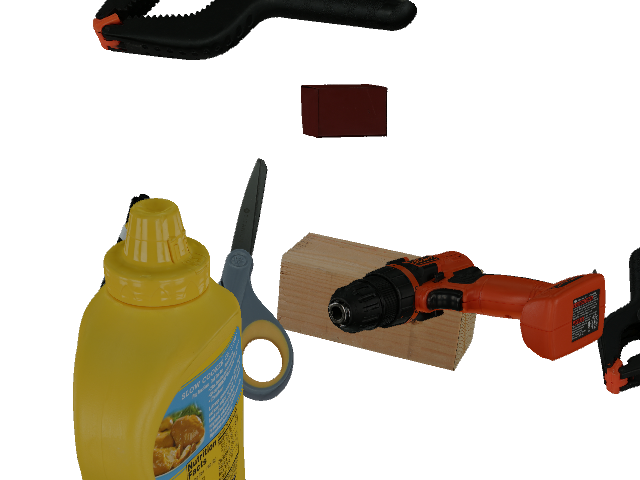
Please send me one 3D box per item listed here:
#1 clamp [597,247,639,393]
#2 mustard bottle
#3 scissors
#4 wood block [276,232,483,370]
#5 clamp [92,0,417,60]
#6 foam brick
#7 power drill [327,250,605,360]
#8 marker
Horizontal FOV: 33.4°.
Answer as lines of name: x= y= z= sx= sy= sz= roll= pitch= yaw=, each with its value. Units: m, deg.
clamp: x=0.299 y=0.069 z=0.970 sx=0.171 sy=0.039 sz=0.120 roll=-34 pitch=38 yaw=-26
mustard bottle: x=-0.065 y=0.073 z=0.445 sx=0.058 sy=0.192 sz=0.096 roll=12 pitch=28 yaw=20
scissors: x=-0.041 y=0.029 z=0.733 sx=0.096 sy=0.201 sz=0.016 roll=21 pitch=-34 yaw=11
wood block: x=0.064 y=0.065 z=1.183 sx=0.206 sy=0.091 sz=0.090 roll=13 pitch=23 yaw=18
clamp: x=-0.050 y=-0.173 z=0.725 sx=0.210 sy=0.165 sz=0.036 roll=-31 pitch=-18 yaw=-7
foam brick: x=0.024 y=-0.133 z=1.097 sx=0.078 sy=0.051 sz=0.053 roll=-3 pitch=12 yaw=-18
power drill: x=0.123 y=0.051 z=0.879 sx=0.188 sy=0.057 sz=0.184 roll=10 pitch=17 yaw=39
marker: x=-0.169 y=0.014 z=0.911 sx=0.020 sy=0.121 sz=0.020 roll=20 pitch=22 yaw=-9
